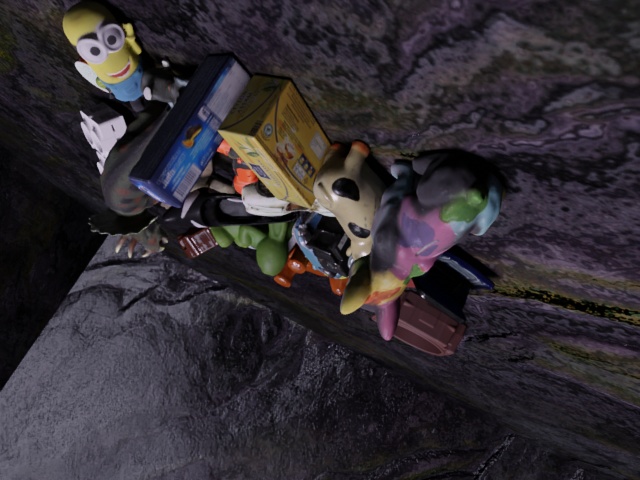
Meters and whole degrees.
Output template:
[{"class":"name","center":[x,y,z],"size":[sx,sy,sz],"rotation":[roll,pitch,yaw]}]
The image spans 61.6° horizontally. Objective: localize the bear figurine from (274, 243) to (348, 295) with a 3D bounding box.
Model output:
[{"class":"bear figurine","center":[0.014,0.079,1.237],"size":[0.196,0.132,0.120],"rotation":[37,141,-9]}]

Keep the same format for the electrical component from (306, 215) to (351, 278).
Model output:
[{"class":"electrical component","center":[0.041,-0.003,0.945],"size":[0.058,0.115,0.134],"rotation":[24,163,28]}]

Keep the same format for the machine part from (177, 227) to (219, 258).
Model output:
[{"class":"machine part","center":[-0.256,-0.030,1.294],"size":[0.056,0.179,0.179],"rotation":[58,156,-16]}]

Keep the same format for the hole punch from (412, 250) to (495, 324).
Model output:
[{"class":"hole punch","center":[0.221,0.064,0.923],"size":[0.142,0.092,0.116],"rotation":[31,-165,-16]}]

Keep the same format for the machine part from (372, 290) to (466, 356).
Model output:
[{"class":"machine part","center":[0.236,0.202,1.313],"size":[0.201,0.087,0.201],"rotation":[29,167,1]}]

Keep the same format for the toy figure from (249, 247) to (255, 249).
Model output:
[{"class":"toy figure","center":[-0.188,-0.006,1.475],"size":[0.064,0.058,0.154],"rotation":[63,157,-13]}]

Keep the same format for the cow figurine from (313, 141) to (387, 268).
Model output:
[{"class":"cow figurine","center":[0.062,-0.036,0.776],"size":[0.086,0.127,0.194],"rotation":[17,158,50]}]

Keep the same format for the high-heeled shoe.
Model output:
[{"class":"high-heeled shoe","center":[-0.165,-0.047,1.029],"size":[0.145,0.249,0.086],"rotation":[44,147,49]}]

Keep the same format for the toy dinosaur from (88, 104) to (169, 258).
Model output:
[{"class":"toy dinosaur","center":[-0.333,-0.111,0.970],"size":[0.131,0.192,0.404],"rotation":[32,149,3]}]

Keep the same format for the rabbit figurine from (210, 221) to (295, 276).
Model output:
[{"class":"rabbit figurine","center":[-0.118,-0.008,1.148],"size":[0.170,0.159,0.121],"rotation":[50,-171,19]}]

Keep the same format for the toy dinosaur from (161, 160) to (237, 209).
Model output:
[{"class":"toy dinosaur","center":[-0.291,-0.130,1.176],"size":[0.198,0.105,0.472],"rotation":[40,154,-21]}]

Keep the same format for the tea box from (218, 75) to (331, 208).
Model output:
[{"class":"tea box","center":[-0.050,-0.129,0.733],"size":[0.068,0.098,0.169],"rotation":[18,160,34]}]

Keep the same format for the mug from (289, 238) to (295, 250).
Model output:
[{"class":"mug","center":[-0.117,-0.008,1.268],"size":[0.107,0.080,0.109],"rotation":[26,-168,32]}]

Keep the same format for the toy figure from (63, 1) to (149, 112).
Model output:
[{"class":"toy figure","center":[-0.308,-0.267,0.795],"size":[0.089,0.082,0.180],"rotation":[28,168,16]}]

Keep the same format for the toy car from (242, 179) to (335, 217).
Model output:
[{"class":"toy car","center":[-0.022,-0.067,0.848],"size":[0.202,0.056,0.073],"rotation":[1,166,-4]}]

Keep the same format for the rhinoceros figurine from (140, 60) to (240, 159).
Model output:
[{"class":"rhinoceros figurine","center":[-0.179,-0.196,0.801],"size":[0.190,0.073,0.112],"rotation":[27,166,8]}]

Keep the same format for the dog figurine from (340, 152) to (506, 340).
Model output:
[{"class":"dog figurine","center":[0.113,0.013,0.666],"size":[0.108,0.219,0.192],"rotation":[32,166,-23]}]

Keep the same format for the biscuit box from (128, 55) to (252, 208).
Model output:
[{"class":"biscuit box","center":[-0.163,-0.142,0.695],"size":[0.063,0.202,0.059],"rotation":[17,162,43]}]

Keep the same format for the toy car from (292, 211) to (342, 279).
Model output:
[{"class":"toy car","center":[-0.002,-0.003,1.035],"size":[0.103,0.109,0.161],"rotation":[16,158,46]}]
